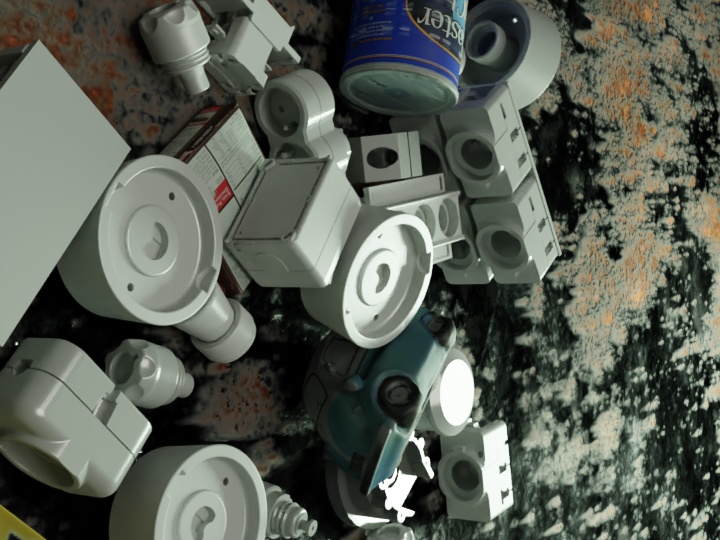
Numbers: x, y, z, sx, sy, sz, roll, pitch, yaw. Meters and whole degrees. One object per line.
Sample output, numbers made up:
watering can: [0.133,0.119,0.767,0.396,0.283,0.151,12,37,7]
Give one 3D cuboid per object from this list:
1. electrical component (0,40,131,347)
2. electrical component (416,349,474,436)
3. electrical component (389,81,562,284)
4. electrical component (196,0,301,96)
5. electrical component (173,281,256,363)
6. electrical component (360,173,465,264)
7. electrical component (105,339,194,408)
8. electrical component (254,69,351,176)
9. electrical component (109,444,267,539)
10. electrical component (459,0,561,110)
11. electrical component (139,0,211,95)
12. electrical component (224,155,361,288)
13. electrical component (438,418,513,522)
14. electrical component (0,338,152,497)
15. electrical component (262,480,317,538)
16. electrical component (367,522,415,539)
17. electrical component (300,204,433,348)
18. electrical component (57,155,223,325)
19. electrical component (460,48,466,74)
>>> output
electrical component: [-0.211,-0.043,0.607,0.089,0.062,0.150,54,48,-39]
electrical component: [0.069,0.113,1.004,0.080,0.051,0.080,3,87,-54]
electrical component: [0.109,-0.075,1.019,0.060,0.105,0.186,-50,127,-43]
electrical component: [-0.087,-0.169,0.803,0.081,0.042,0.063,43,59,-44]
electrical component: [-0.106,0.035,0.767,0.055,0.045,0.045,50,50,-42]
electrical component: [0.033,-0.039,0.949,0.121,0.063,0.078,-17,103,-53]
electrical component: [-0.138,0.072,0.722,0.062,0.043,0.043,27,68,-53]
electrical component: [-0.032,-0.094,0.868,0.074,0.052,0.138,-34,116,-50]
electrical component: [-0.121,0.170,0.728,0.108,0.060,0.108,3,87,-54]
electrical component: [0.137,-0.217,1.067,0.060,0.108,0.108,17,75,-47]
electrical component: [-0.124,-0.153,0.749,0.043,0.043,0.062,-49,128,-43]
electrical component: [-0.043,-0.037,0.777,0.061,0.062,0.096,55,46,-42]
electrical component: [0.113,0.198,1.064,0.056,0.050,0.089,-14,100,-54]
electrical component: [-0.180,0.094,0.654,0.095,0.054,0.059,57,46,-36]
electrical component: [-0.068,0.178,0.793,0.040,0.078,0.040,-35,132,-53]
electrical component: [0.030,0.259,0.951,0.043,0.043,0.062,-22,108,-53]
electrical component: [0.000,0.000,0.833,0.108,0.060,0.108,-28,129,-42]
electrical component: [-0.148,-0.018,0.696,0.108,0.060,0.108,3,86,-54]
electrical component: [0.067,-0.204,1.018,0.055,0.045,0.045,7,83,-54]
